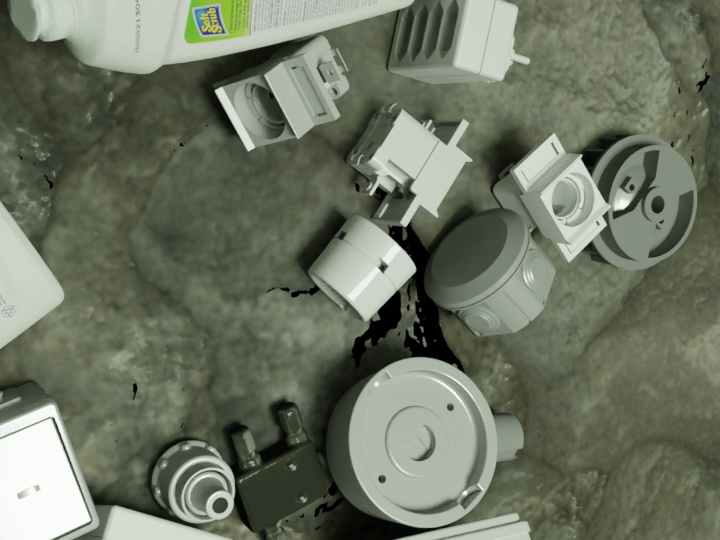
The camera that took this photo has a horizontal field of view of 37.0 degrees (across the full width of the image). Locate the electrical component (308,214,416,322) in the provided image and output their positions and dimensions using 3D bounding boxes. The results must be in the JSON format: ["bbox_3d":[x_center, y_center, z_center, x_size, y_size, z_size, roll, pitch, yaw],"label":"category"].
[{"bbox_3d":[0.000,0.000,0.689,0.047,0.055,0.055,-49,116,-10],"label":"electrical component"}]

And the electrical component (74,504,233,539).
[{"bbox_3d":[-0.129,0.187,0.639,0.083,0.047,0.075,25,67,-29],"label":"electrical component"}]

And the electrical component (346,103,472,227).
[{"bbox_3d":[0.030,-0.071,0.702,0.064,0.042,0.081,36,79,-26],"label":"electrical component"}]

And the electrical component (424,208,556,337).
[{"bbox_3d":[0.087,0.002,0.722,0.051,0.080,0.080,45,76,-31],"label":"electrical component"}]

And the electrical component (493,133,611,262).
[{"bbox_3d":[0.130,-0.050,0.746,0.042,0.064,0.081,-42,114,-18],"label":"electrical component"}]

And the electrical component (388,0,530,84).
[{"bbox_3d":[0.073,-0.143,0.691,0.076,0.083,0.047,11,92,-29],"label":"electrical component"}]

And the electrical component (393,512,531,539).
[{"bbox_3d":[0.048,0.209,0.710,0.109,0.108,0.056,-5,65,-28],"label":"electrical component"}]

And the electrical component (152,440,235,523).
[{"bbox_3d":[-0.096,0.133,0.651,0.048,0.062,0.048,-4,99,-28],"label":"electrical component"}]

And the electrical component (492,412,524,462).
[{"bbox_3d":[0.087,0.119,0.762,0.046,0.040,0.040,0,97,-34],"label":"electrical component"}]

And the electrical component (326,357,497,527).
[{"bbox_3d":[0.029,0.115,0.712,0.108,0.060,0.108,6,75,-24],"label":"electrical component"}]

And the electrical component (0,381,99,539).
[{"bbox_3d":[-0.192,0.108,0.597,0.062,0.061,0.096,-22,107,-24],"label":"electrical component"}]

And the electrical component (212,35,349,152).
[{"bbox_3d":[-0.044,-0.107,0.642,0.064,0.081,0.042,-45,118,-40],"label":"electrical component"}]
